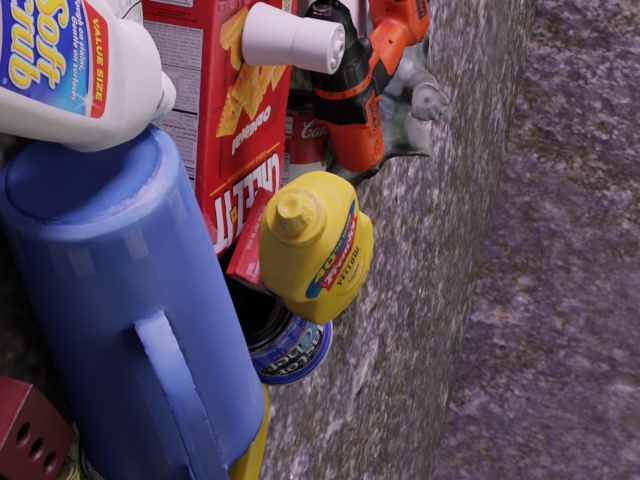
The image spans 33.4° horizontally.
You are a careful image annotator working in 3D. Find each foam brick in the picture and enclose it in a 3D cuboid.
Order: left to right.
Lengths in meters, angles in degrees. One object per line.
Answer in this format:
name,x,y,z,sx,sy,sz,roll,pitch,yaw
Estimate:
foam brick,-0.186,0.116,0.623,0.078,0.051,0.053,75,31,-58

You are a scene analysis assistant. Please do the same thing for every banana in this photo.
banana,-0.081,0.217,1.083,0.069,0.037,0.198,-25,126,-67

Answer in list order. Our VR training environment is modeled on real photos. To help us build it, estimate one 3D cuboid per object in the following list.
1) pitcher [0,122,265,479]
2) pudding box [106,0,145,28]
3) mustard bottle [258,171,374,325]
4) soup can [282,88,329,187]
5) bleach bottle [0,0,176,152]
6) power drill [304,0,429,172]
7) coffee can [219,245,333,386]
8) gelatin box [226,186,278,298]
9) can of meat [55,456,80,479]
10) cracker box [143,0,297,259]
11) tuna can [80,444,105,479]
pitcher,-0.113,0.050,0.674,0.243,0.149,0.145,80,27,-45
pudding box,-0.144,-0.128,0.623,0.113,0.039,0.090,-61,156,-50
mustard bottle,-0.005,0.001,0.785,0.096,0.058,0.191,-61,165,-8
soup can,-0.027,-0.084,1.002,0.068,0.068,0.102,-48,147,-61
bleach bottle,-0.146,-0.102,0.504,0.250,0.068,0.102,12,84,-65
power drill,0.042,-0.183,0.962,0.184,0.057,0.187,75,32,-49
coffee can,-0.052,0.068,0.957,0.140,0.103,0.103,55,48,-68
gelatin box,-0.040,0.004,0.846,0.089,0.030,0.073,50,61,-77
can of meat,-0.188,0.193,0.668,0.102,0.057,0.084,-53,147,-57
cracker box,-0.077,-0.103,0.806,0.164,0.072,0.214,-46,145,-61
tuna can,-0.146,0.145,0.814,0.086,0.034,0.086,12,90,-74
